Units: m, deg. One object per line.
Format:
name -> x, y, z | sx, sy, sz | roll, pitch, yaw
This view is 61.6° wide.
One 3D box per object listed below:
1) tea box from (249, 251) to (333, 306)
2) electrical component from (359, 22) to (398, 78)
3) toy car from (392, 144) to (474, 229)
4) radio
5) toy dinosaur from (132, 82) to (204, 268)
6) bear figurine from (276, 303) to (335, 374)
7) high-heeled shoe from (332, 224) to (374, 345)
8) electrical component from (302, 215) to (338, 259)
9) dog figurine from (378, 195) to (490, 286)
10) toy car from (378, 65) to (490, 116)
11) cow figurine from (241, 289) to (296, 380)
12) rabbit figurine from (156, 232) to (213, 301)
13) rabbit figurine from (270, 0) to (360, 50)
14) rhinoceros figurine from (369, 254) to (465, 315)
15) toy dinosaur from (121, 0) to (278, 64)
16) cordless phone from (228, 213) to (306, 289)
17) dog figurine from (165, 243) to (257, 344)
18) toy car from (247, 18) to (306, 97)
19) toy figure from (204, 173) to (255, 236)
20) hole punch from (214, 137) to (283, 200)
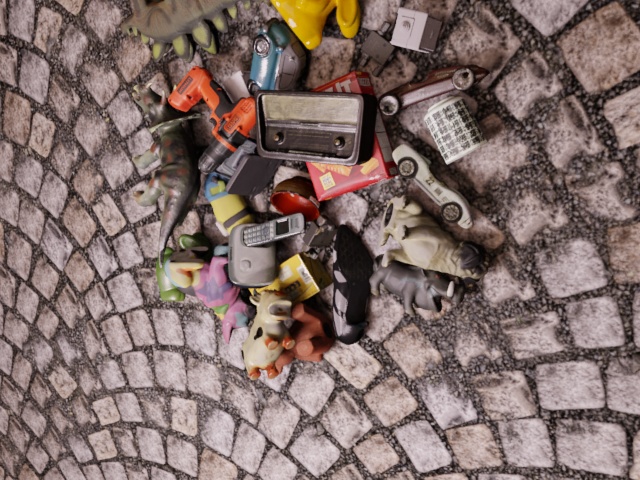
tea box -> -0.068, 0.100, 1.208 | 0.170, 0.068, 0.098 | -31, 86, 32
electrical component -> 0.115, -0.361, 1.017 | 0.063, 0.021, 0.094 | 41, 118, 13
toy car -> 0.213, -0.099, 1.000 | 0.202, 0.073, 0.056 | 47, 106, 10
radio -> -0.012, -0.211, 1.011 | 0.230, 0.073, 0.131 | 10, 106, 28
toy dinosaur -> -0.323, -0.156, 1.198 | 0.192, 0.131, 0.405 | -31, 67, 40
bear figurine -> -0.070, 0.228, 1.213 | 0.196, 0.132, 0.120 | -23, 65, 27
high-heeled shoe -> 0.054, 0.100, 1.161 | 0.145, 0.086, 0.248 | 146, 117, -63
electrical component -> -0.001, -0.004, 1.135 | 0.102, 0.078, 0.045 | -56, 51, 23
dog figurine -> 0.220, -0.005, 1.027 | 0.190, 0.172, 0.121 | 13, 143, -12
toy car -> 0.197, -0.271, 0.957 | 0.202, 0.089, 0.053 | -14, 100, 32
cow figurine -> -0.111, 0.188, 1.140 | 0.127, 0.085, 0.194 | 50, 127, 40
rabbit figurine -> -0.303, 0.061, 1.318 | 0.170, 0.121, 0.159 | -8, 93, 11
rabbit figurine -> 0.011, -0.453, 1.001 | 0.173, 0.122, 0.162 | -39, 86, 11
rhinoceros figurine -> 0.192, 0.087, 1.069 | 0.191, 0.073, 0.112 | 21, 101, 24
toy dinosaur -> -0.287, -0.491, 1.158 | 0.472, 0.105, 0.198 | -2, 110, 38
cordless phone -> -0.104, 0.023, 1.146 | 0.184, 0.088, 0.146 | -17, 61, 26
dog figurine -> -0.246, 0.128, 1.229 | 0.192, 0.108, 0.219 | -8, 108, -8
toy car -> -0.082, -0.353, 1.081 | 0.103, 0.109, 0.161 | 18, 121, 5
toy figure -> -0.211, -0.091, 1.229 | 0.089, 0.082, 0.180 | -14, 93, 31
hole punch -> -0.161, -0.163, 1.166 | 0.092, 0.115, 0.142 | 48, 116, 28
